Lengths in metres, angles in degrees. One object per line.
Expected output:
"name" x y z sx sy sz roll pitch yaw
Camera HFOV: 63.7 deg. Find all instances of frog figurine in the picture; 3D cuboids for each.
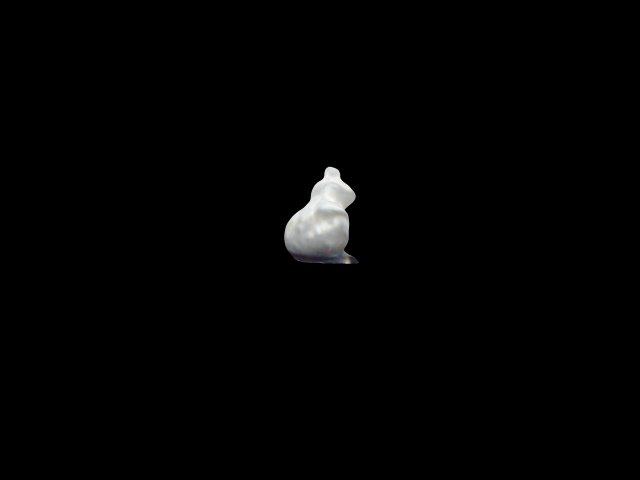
"frog figurine" 0.003 -0.043 0.850 0.123 0.159 0.137 0 1 -13
